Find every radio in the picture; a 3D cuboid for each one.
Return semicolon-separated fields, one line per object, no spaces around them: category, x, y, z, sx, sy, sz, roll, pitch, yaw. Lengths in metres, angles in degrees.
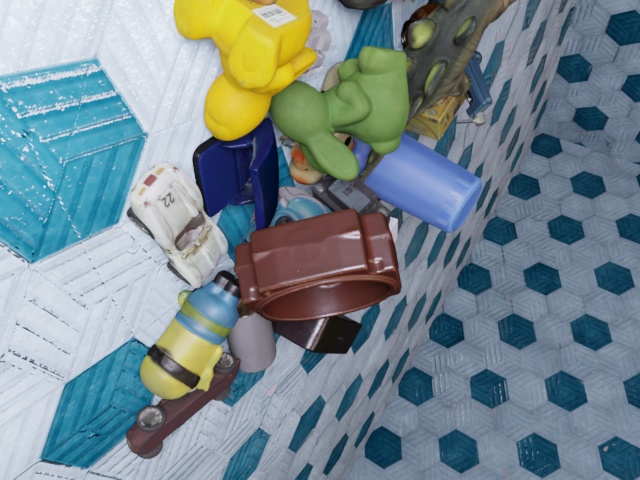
radio;-0.016;0.154;1.010;0.073;0.131;0.229;-63;157;-4

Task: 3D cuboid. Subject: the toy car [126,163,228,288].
toy car;-0.158;-0.010;0.624;0.073;0.056;0.201;-55;155;-22

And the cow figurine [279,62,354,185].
cow figurine;0.014;-0.171;0.796;0.195;0.086;0.127;-63;164;4

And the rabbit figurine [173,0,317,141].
rabbit figurine;-0.080;-0.189;0.573;0.162;0.122;0.173;-54;171;-46

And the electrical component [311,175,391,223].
electrical component;0.047;-0.046;0.810;0.058;0.115;0.134;-46;162;-11

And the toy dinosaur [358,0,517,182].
toy dinosaur;0.162;-0.254;0.795;0.198;0.105;0.470;-38;159;-49

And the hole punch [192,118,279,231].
hole punch;-0.085;-0.083;0.671;0.116;0.092;0.142;-51;151;-38

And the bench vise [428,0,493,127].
bench vise;0.270;-0.334;1.015;0.129;0.240;0.223;-14;167;-24

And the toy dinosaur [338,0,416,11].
toy dinosaur;0.078;-0.370;0.696;0.405;0.131;0.192;-42;149;-30

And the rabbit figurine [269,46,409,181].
rabbit figurine;0.016;-0.160;0.690;0.170;0.121;0.159;-9;107;-17

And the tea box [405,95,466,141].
tea box;0.252;-0.305;1.156;0.169;0.098;0.068;-54;155;-20

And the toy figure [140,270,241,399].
toy figure;-0.169;0.124;0.715;0.089;0.082;0.180;32;91;-49

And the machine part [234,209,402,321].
machine part;0.003;0.044;0.710;0.200;0.202;0.087;60;20;-69

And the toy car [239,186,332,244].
toy car;-0.047;-0.022;0.780;0.109;0.162;0.103;15;60;-45

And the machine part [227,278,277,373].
machine part;-0.113;0.138;0.853;0.079;0.079;0.243;-49;152;-33

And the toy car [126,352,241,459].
toy car;-0.199;0.239;0.801;0.202;0.053;0.089;-36;149;-42
